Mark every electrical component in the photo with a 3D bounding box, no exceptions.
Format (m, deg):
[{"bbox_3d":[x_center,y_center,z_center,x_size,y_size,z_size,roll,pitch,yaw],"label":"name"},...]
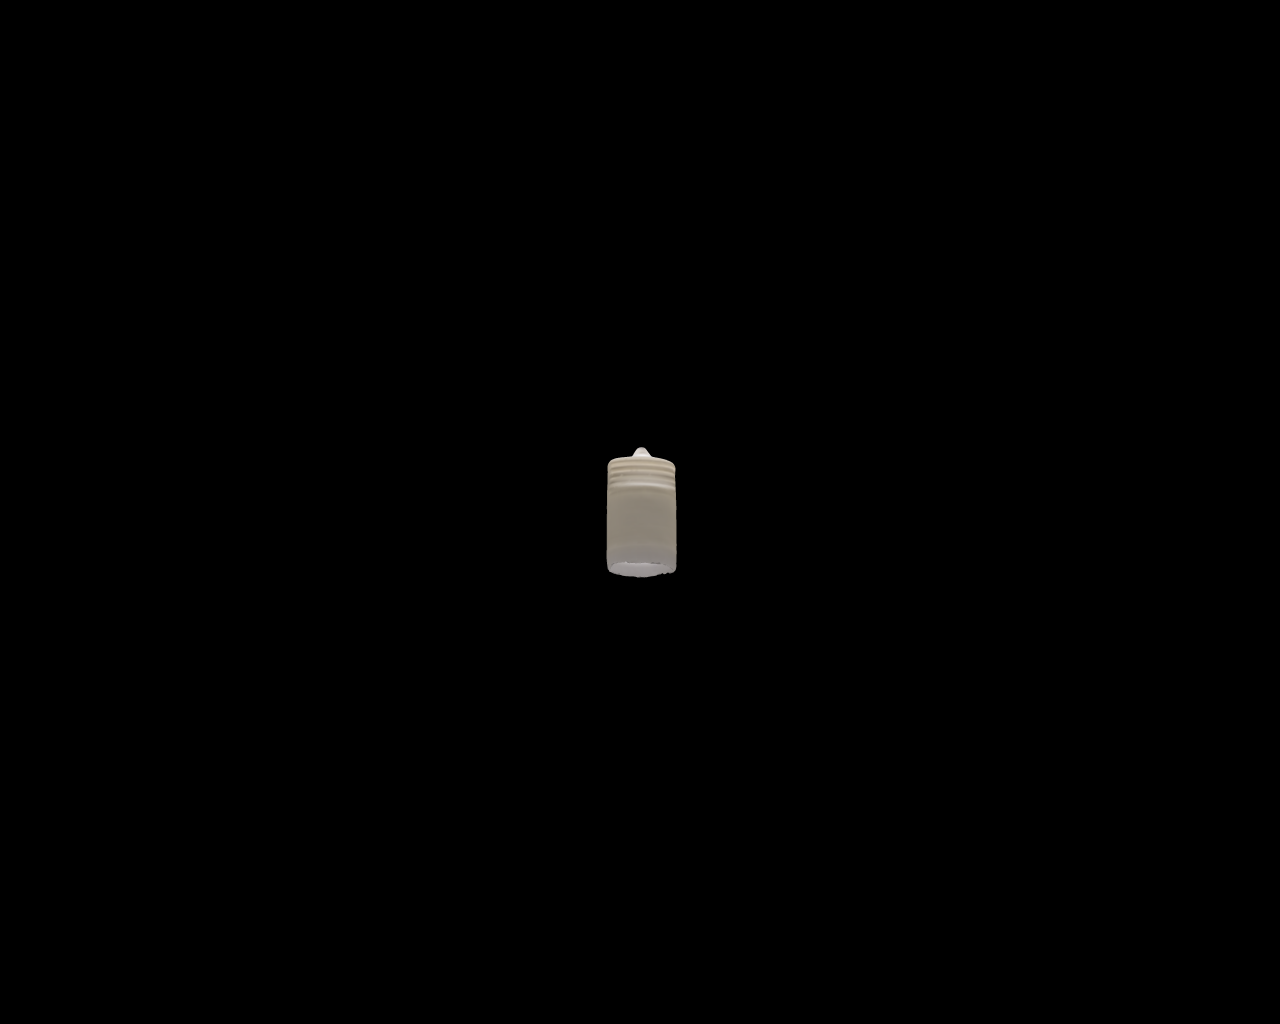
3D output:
[{"bbox_3d":[0.001,-0.003,0.650,0.043,0.081,0.043,0,-16,0],"label":"electrical component"}]
